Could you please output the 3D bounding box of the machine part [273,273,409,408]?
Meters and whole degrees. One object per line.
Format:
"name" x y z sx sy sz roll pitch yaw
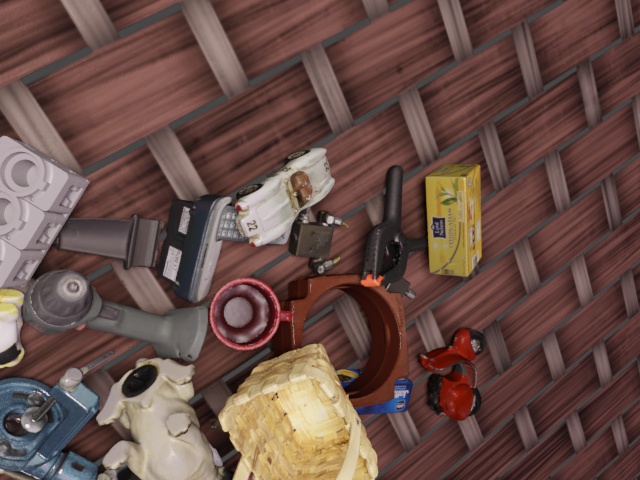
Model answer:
"machine part" 0.031 0.154 0.831 0.201 0.087 0.201 -2 81 -28

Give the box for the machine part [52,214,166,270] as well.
"machine part" -0.277 -0.002 0.699 0.139 0.039 0.084 11 104 -30

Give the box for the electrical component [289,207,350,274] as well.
"electrical component" -0.003 -0.001 0.826 0.078 0.045 0.102 11 100 -35

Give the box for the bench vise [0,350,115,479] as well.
"bench vise" -0.335 0.242 0.663 0.223 0.129 0.240 43 115 -5

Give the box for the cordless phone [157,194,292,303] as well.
"cordless phone" -0.123 0.013 0.763 0.184 0.089 0.146 7 101 -46

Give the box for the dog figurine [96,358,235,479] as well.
"dog figurine" -0.172 0.252 0.667 0.121 0.172 0.190 -20 126 4

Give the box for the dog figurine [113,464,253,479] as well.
"dog figurine" -0.165 0.355 0.744 0.219 0.109 0.191 -7 108 -29

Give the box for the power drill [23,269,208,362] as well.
"power drill" -0.242 0.093 0.640 0.207 0.232 0.086 17 69 -38

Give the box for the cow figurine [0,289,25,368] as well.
"cow figurine" -0.445 0.112 0.634 0.167 0.068 0.098 0 110 -25

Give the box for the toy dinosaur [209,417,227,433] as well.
"toy dinosaur" 0.020 0.386 0.860 0.471 0.199 0.105 35 90 -28

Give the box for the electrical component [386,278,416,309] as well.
"electrical component" 0.123 0.090 0.929 0.094 0.021 0.063 34 88 -30

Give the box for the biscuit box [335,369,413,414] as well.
"biscuit box" 0.060 0.259 0.923 0.202 0.059 0.062 6 101 -27

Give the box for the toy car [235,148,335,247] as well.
"toy car" -0.046 -0.064 0.746 0.202 0.056 0.073 -45 126 -44

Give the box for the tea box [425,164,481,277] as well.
"tea box" 0.225 -0.035 0.896 0.098 0.068 0.169 -32 120 -55

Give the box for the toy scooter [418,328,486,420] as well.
"toy scooter" 0.238 0.254 1.001 0.135 0.075 0.183 0 101 -26
